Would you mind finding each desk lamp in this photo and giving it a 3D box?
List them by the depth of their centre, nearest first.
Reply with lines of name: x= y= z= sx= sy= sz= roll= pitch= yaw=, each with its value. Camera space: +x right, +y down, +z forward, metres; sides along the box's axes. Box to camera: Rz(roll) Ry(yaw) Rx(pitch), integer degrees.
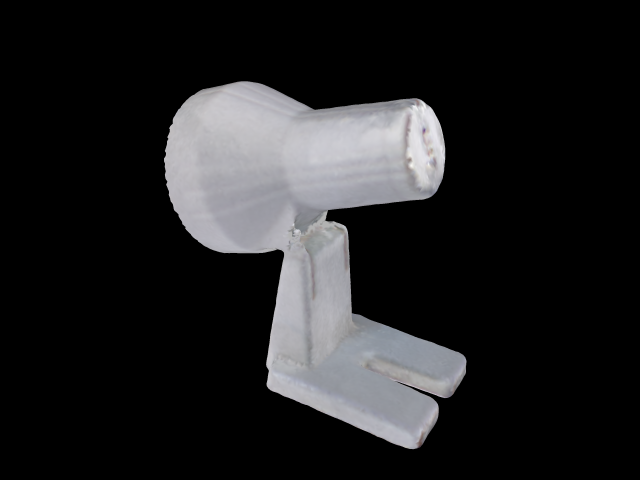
desk lamp: x=0.004 y=0.001 z=0.400 sx=0.202 sy=0.214 sz=0.118 roll=16 pitch=32 yaw=27
